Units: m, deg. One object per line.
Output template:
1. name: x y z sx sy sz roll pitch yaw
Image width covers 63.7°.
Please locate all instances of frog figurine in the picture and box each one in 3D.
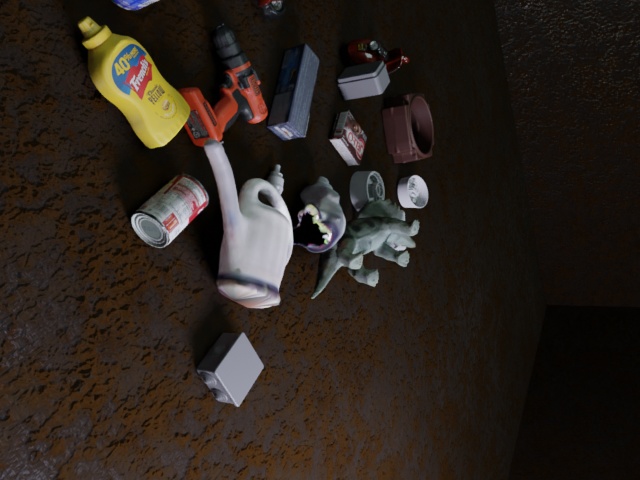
1. frog figurine: 0.003 -0.055 1.090 0.163 0.123 0.134 -59 167 -53

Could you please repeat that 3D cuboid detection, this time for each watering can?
1. watering can: -0.125 -0.008 0.871 0.343 0.104 0.228 46 48 -62
